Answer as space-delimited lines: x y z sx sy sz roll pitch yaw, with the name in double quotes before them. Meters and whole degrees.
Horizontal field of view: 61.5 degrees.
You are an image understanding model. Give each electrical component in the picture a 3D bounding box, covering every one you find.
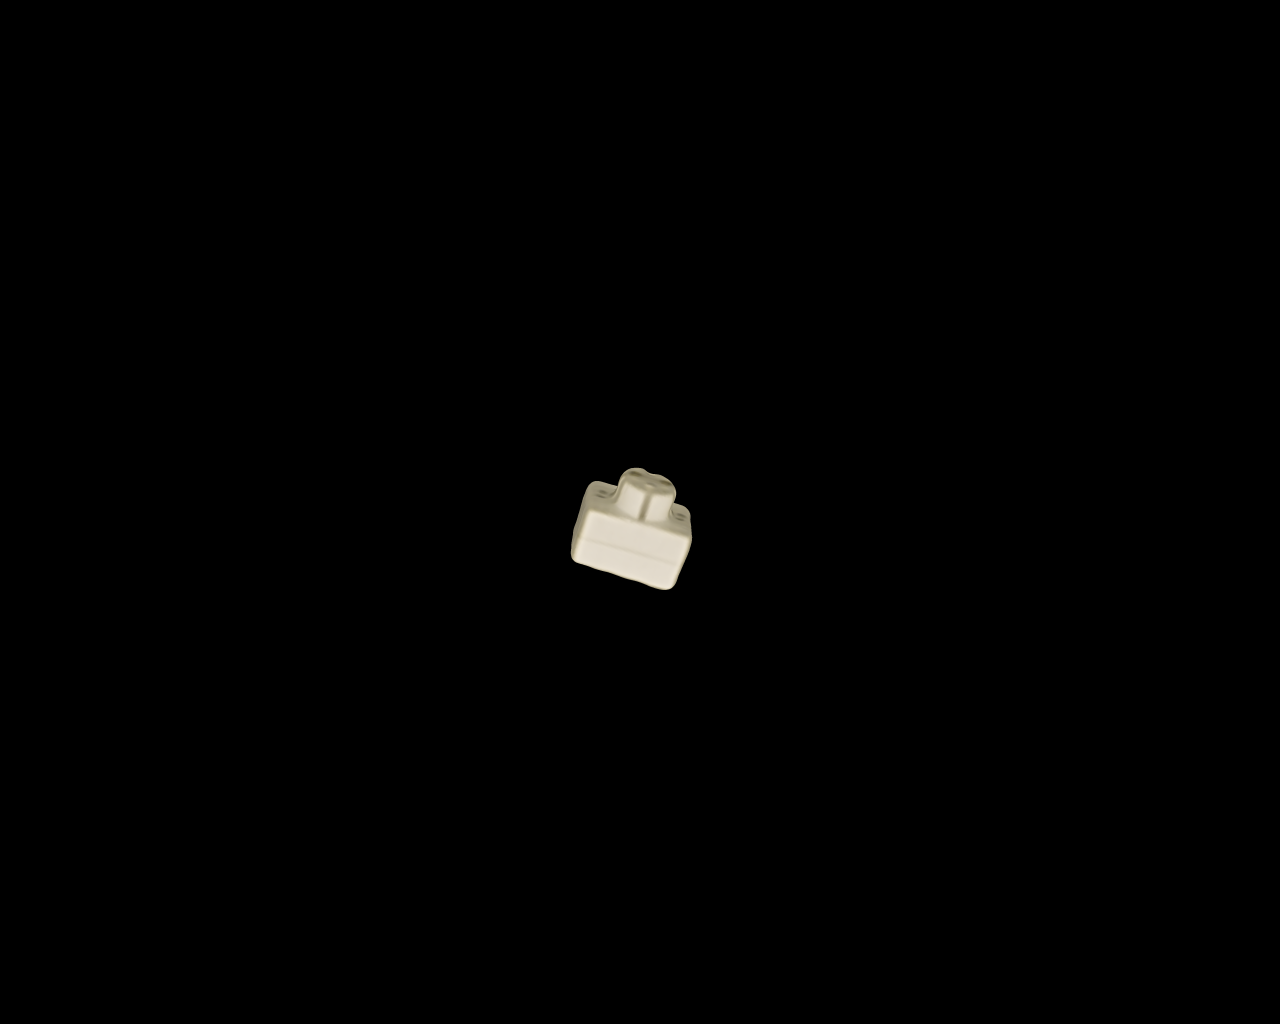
"electrical component" 0.001 -0.003 0.650 0.066 0.076 0.047 17 22 -7
